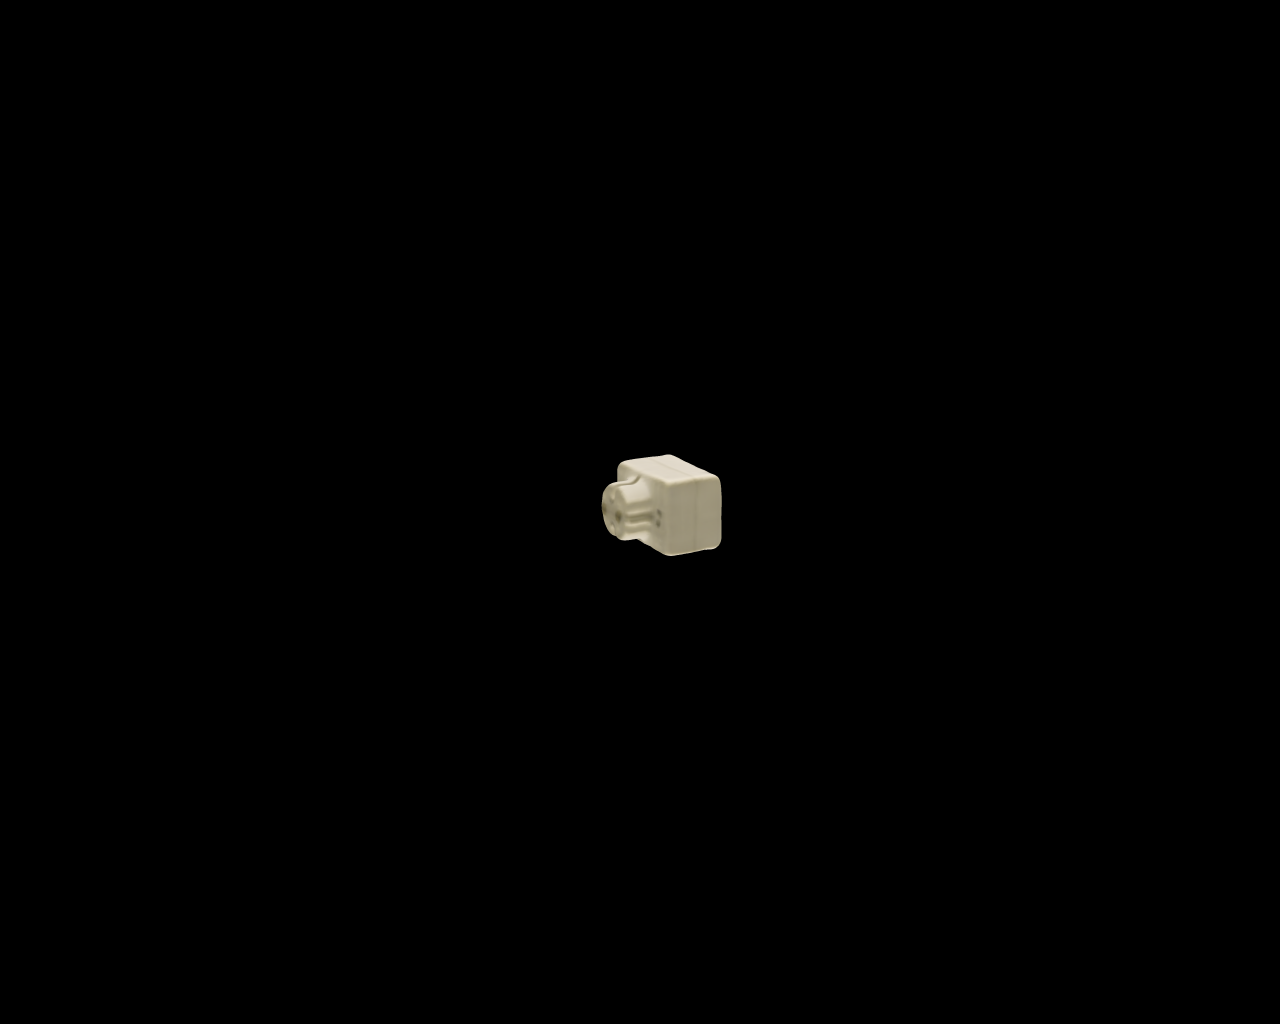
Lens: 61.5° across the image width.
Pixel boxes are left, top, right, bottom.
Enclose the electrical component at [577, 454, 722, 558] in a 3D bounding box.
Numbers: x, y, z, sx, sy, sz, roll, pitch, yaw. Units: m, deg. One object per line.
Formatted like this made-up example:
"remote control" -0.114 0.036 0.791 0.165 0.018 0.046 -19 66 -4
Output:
"electrical component" 0.001 -0.003 0.650 0.077 0.047 0.066 -8 18 -27
